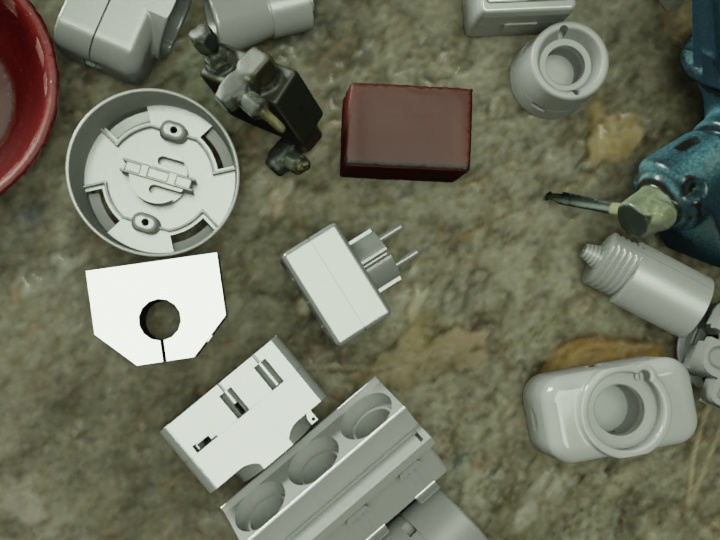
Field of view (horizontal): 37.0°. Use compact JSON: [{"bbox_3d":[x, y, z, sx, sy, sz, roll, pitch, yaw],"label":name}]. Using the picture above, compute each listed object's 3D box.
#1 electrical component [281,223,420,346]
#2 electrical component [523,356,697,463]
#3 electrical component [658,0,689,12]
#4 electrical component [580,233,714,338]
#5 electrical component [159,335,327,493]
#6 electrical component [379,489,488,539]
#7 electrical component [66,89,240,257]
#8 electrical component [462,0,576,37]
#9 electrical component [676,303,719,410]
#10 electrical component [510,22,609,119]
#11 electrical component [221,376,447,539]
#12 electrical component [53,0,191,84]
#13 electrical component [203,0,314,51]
[{"bbox_3d":[0.000,0.000,0.668,0.077,0.047,0.065,-32,90,-6],"label":"electrical component"},{"bbox_3d":[0.157,0.086,0.672,0.095,0.059,0.053,-9,87,-6],"label":"electrical component"},{"bbox_3d":[0.203,-0.223,0.696,0.050,0.056,0.089,-37,90,-6],"label":"electrical component"},{"bbox_3d":[0.178,0.006,0.687,0.081,0.043,0.043,27,84,-3],"label":"electrical component"},{"bbox_3d":[-0.068,0.090,0.655,0.089,0.050,0.055,-39,91,-7],"label":"electrical component"},{"bbox_3d":[0.046,0.166,0.660,0.047,0.055,0.055,-43,91,-10],"label":"electrical component"},{"bbox_3d":[-0.122,-0.056,0.651,0.099,0.064,0.099,0,86,-5],"label":"electrical component"},{"bbox_3d":[0.098,-0.203,0.683,0.062,0.061,0.096,-4,87,-5],"label":"electrical component"},{"bbox_3d":[0.236,0.051,0.682,0.058,0.057,0.078,25,84,-3],"label":"electrical component"},{"bbox_3d":[0.128,-0.128,0.688,0.055,0.047,0.055,0,87,-5],"label":"electrical component"},{"bbox_3d":[-0.013,0.132,0.647,0.121,0.079,0.063,-40,120,-6],"label":"electrical component"},{"bbox_3d":[-0.140,-0.167,0.662,0.059,0.054,0.095,23,85,-4],"label":"electrical component"},{"bbox_3d":[-0.062,-0.161,0.676,0.065,0.044,0.044,-16,88,-11],"label":"electrical component"}]
